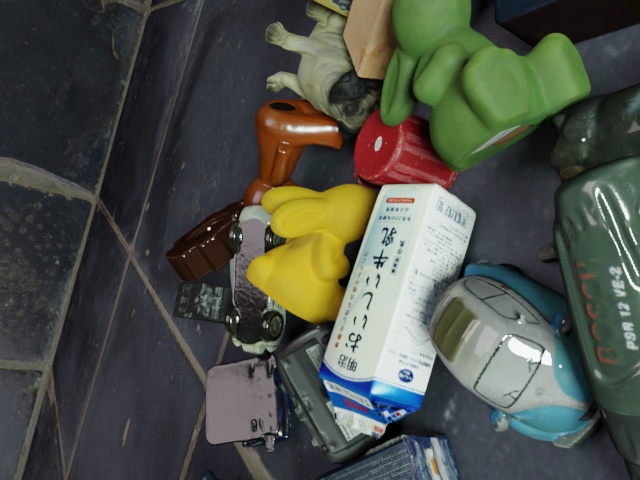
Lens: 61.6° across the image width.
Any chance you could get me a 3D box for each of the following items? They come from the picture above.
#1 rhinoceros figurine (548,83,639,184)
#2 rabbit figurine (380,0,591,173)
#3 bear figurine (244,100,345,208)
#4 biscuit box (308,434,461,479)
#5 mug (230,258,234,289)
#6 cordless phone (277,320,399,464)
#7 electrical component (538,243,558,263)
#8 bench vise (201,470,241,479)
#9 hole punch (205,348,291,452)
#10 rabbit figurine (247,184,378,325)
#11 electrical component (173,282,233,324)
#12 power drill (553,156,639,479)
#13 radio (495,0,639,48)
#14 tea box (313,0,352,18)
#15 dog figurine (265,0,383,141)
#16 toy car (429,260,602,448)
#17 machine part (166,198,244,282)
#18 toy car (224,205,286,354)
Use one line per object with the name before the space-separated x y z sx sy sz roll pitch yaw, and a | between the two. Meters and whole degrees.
rhinoceros figurine | 0.247 -0.085 0.352 0.190 0.073 0.112 -21 51 55
rabbit figurine | 0.120 -0.156 0.466 0.170 0.121 0.159 65 160 8
bear figurine | -0.043 -0.097 0.778 0.120 0.132 0.195 -108 21 -60
biscuit box | 0.048 0.253 0.535 0.202 0.059 0.063 -44 46 40
mug | -0.082 0.078 0.795 0.110 0.081 0.107 -9 81 44
cordless phone | 0.001 0.189 0.625 0.147 0.089 0.184 57 153 18
electrical component | 0.211 0.015 0.407 0.094 0.021 0.063 -24 59 51
bench vise | -0.152 0.367 0.653 0.224 0.240 0.128 -124 50 -69
hole punch | -0.088 0.227 0.748 0.116 0.092 0.142 -15 59 21
rabbit figurine | -0.001 -0.002 0.648 0.173 0.162 0.122 -49 26 10
electrical component | -0.170 0.106 0.875 0.134 0.115 0.058 -11 66 56
power drill | 0.239 0.047 0.279 0.207 0.086 0.232 -28 81 50
radio | 0.232 -0.288 0.444 0.131 0.073 0.229 6 85 57
tea box | 0.027 -0.337 0.686 0.068 0.169 0.098 -55 40 31
dog figurine | 0.043 -0.217 0.703 0.191 0.172 0.121 38 157 26
toy car | 0.142 0.075 0.419 0.109 0.103 0.162 -63 36 18
machine part | -0.174 -0.002 0.894 0.179 0.056 0.179 -30 19 11
toy car | -0.083 0.054 0.729 0.074 0.056 0.201 3 92 26
